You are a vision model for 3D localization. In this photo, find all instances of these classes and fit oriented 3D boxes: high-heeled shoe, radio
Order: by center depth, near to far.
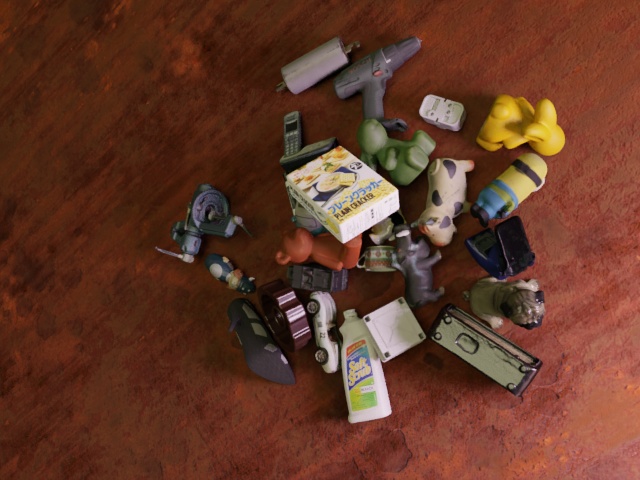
[{"bbox_3d":[0.340,0.224,1.121,0.230,0.131,0.073,32,100,22],"label":"radio"},{"bbox_3d":[-0.147,0.257,1.379,0.086,0.145,0.248,-40,101,21],"label":"high-heeled shoe"}]

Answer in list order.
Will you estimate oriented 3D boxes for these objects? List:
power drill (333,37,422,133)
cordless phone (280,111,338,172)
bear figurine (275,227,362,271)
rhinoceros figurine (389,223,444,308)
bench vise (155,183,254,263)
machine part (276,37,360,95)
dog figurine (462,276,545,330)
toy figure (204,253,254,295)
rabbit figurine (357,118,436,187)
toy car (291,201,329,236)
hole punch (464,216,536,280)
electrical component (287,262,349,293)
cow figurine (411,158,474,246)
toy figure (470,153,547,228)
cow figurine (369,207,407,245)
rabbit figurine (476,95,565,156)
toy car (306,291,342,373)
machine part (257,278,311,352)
[{"bbox_3d":[0.150,-0.356,1.282,0.232,0.086,0.207,-16,83,23],"label":"power drill"},{"bbox_3d":[-0.029,-0.257,1.357,0.147,0.088,0.184,-16,62,21],"label":"cordless phone"},{"bbox_3d":[-0.003,0.000,1.234,0.196,0.131,0.120,11,46,4],"label":"bear figurine"},{"bbox_3d":[0.209,0.056,1.200,0.112,0.073,0.190,-11,86,-12],"label":"rhinoceros figurine"},{"bbox_3d":[-0.295,-0.040,1.411,0.241,0.128,0.223,9,69,41],"label":"bench vise"},{"bbox_3d":[-0.010,-0.440,1.359,0.243,0.079,0.079,-25,76,20],"label":"machine part"},{"bbox_3d":[0.365,0.124,1.088,0.172,0.190,0.121,-9,82,24],"label":"dog figurine"},{"bbox_3d":[-0.240,0.094,1.422,0.155,0.058,0.064,35,142,22],"label":"toy figure"},{"bbox_3d":[0.155,-0.209,1.237,0.170,0.121,0.159,35,145,-6],"label":"rabbit figurine"},{"bbox_3d":[-0.011,-0.080,1.315,0.109,0.103,0.161,13,92,23],"label":"toy car"},{"bbox_3d":[0.378,0.021,1.130,0.092,0.142,0.115,-21,89,45],"label":"hole punch"},{"bbox_3d":[-0.009,0.088,1.289,0.134,0.115,0.058,8,92,21],"label":"electrical component"},{"bbox_3d":[0.269,-0.083,1.177,0.085,0.127,0.194,176,98,-65],"label":"cow figurine"},{"bbox_3d":[0.401,-0.106,1.134,0.180,0.089,0.082,-38,78,-3],"label":"toy figure"},{"bbox_3d":[0.129,-0.077,1.272,0.098,0.068,0.167,-34,77,11],"label":"cow figurine"},{"bbox_3d":[0.437,-0.239,1.126,0.173,0.162,0.122,30,85,5],"label":"rabbit figurine"},{"bbox_3d":[0.015,0.216,1.292,0.056,0.073,0.201,-14,80,25],"label":"toy car"},{"bbox_3d":[-0.086,0.181,1.294,0.056,0.179,0.179,-23,72,-25],"label":"machine part"}]
